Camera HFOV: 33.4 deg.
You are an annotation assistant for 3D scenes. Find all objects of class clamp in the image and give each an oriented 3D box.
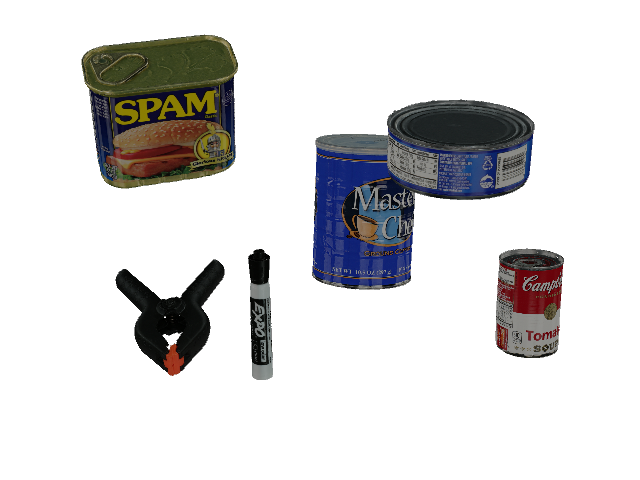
[{"bbox_3d":[-0.150,0.075,1.144,0.120,0.039,0.171,-16,40,-9],"label":"clamp"}]

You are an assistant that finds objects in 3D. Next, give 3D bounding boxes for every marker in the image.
[{"bbox_3d":[-0.052,0.065,0.934,0.020,0.121,0.020,0,22,0],"label":"marker"}]

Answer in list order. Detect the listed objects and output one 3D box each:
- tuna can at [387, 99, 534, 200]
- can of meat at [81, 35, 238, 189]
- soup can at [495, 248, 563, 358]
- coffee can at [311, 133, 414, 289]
[{"bbox_3d":[0.082,-0.054,0.631,0.086,0.034,0.086,0,25,0],"label":"tuna can"},{"bbox_3d":[-0.108,-0.088,0.737,0.102,0.084,0.057,-9,43,-13],"label":"can of meat"},{"bbox_3d":[0.223,0.067,1.143,0.068,0.102,0.068,0,16,0],"label":"soup can"},{"bbox_3d":[0.044,-0.031,1.075,0.103,0.140,0.103,2,13,-1],"label":"coffee can"}]
